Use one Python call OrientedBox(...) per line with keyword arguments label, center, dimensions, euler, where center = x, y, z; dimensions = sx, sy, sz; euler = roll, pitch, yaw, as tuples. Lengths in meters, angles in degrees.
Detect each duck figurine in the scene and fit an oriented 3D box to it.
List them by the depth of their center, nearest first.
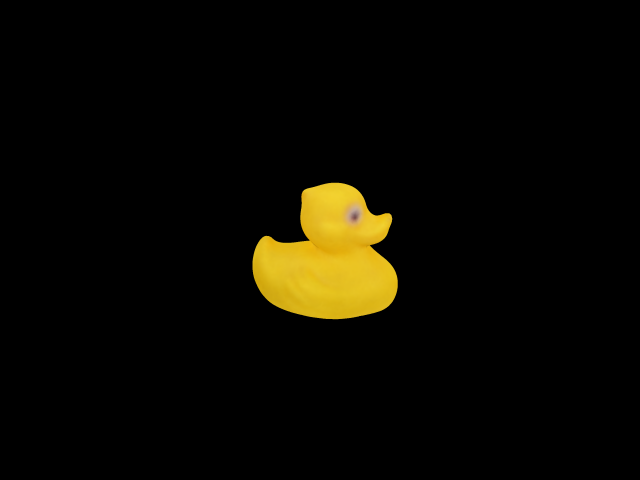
OrientedBox(label="duck figurine", center=(0.004, 0.001, 0.400), dimensions=(0.104, 0.086, 0.077), euler=(4, 28, 7))
